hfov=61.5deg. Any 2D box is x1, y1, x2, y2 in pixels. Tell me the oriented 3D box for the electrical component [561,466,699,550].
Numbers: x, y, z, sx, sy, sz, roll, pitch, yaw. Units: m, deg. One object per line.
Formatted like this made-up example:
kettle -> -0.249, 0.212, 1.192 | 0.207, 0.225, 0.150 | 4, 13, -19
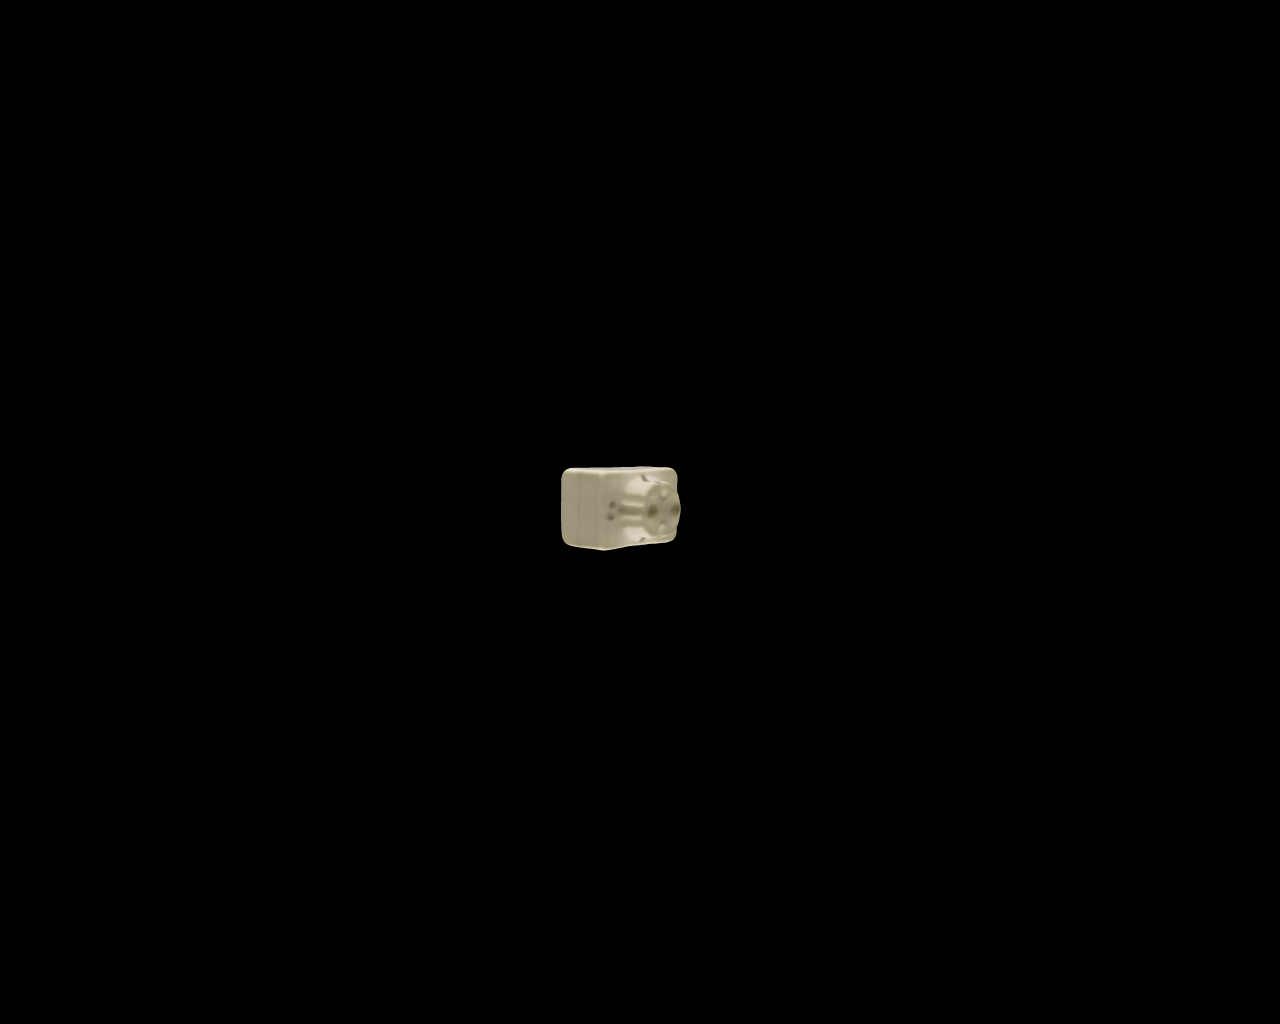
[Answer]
electrical component -> 0.001, -0.003, 0.650 | 0.066, 0.047, 0.077 | -4, 6, -43
